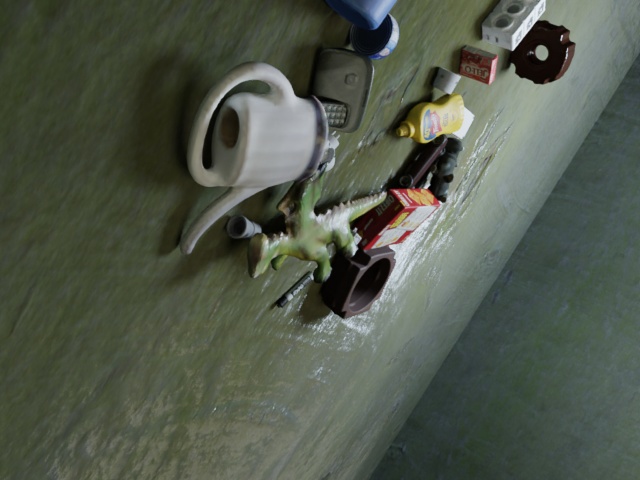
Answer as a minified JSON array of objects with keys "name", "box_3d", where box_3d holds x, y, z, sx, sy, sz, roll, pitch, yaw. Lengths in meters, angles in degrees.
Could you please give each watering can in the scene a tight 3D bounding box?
[{"name":"watering can","box_3d":[-0.112,-0.122,0.832,0.225,0.340,0.106,-8,45,-35]}]

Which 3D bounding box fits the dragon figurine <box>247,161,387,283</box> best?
[{"name":"dragon figurine","box_3d":[0.003,-0.052,1.042,0.123,0.237,0.416,33,61,26]}]
